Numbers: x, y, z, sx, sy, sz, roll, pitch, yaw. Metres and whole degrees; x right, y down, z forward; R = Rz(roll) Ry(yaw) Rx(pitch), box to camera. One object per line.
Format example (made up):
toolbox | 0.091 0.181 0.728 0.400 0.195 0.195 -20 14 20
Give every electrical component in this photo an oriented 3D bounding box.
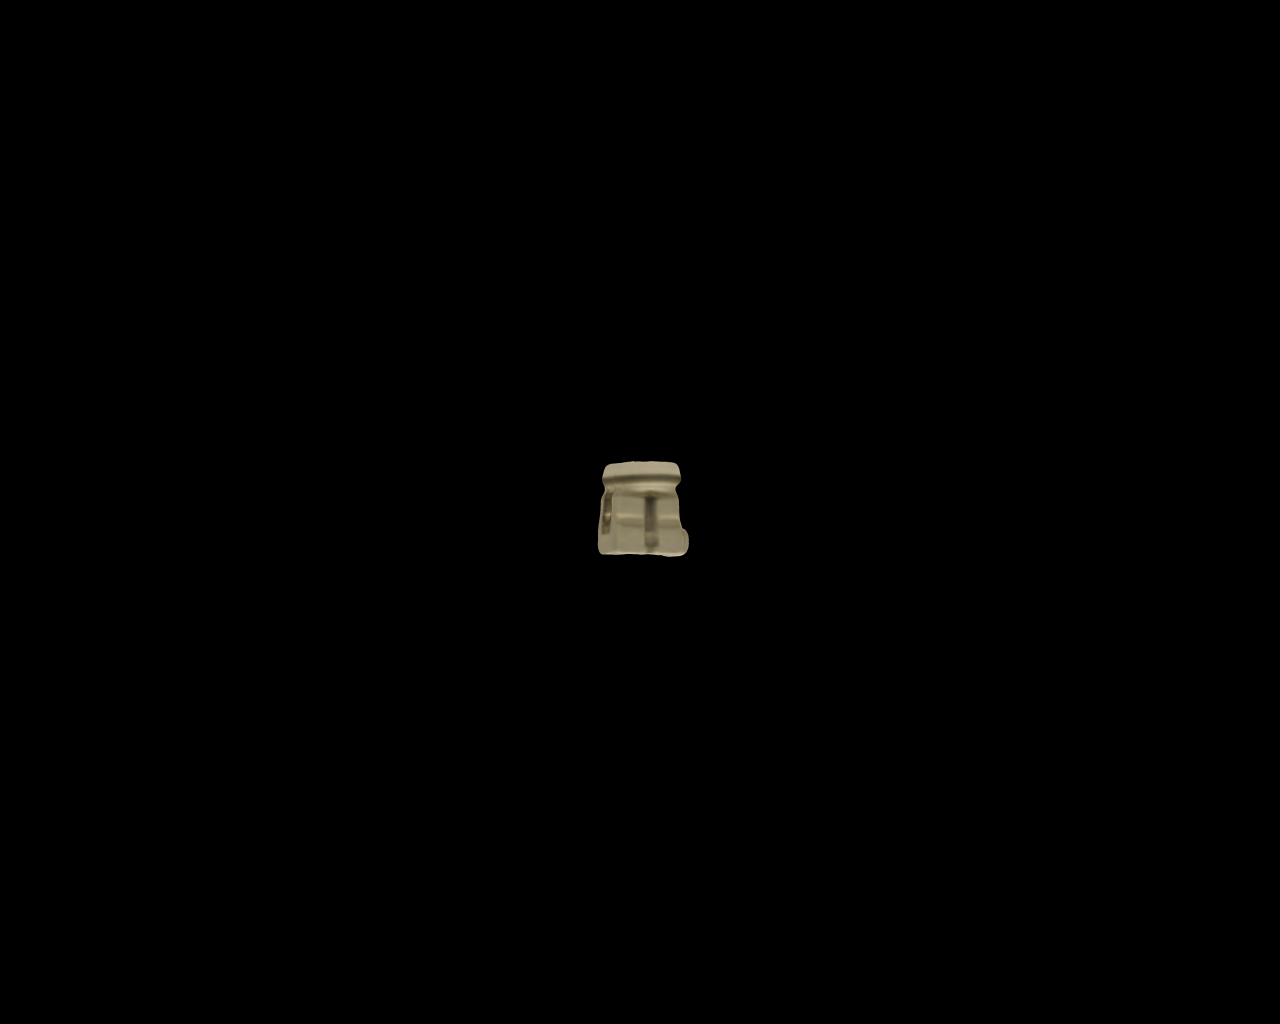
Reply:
electrical component | 0.001 -0.003 0.650 0.066 0.055 0.048 1 -4 -23
